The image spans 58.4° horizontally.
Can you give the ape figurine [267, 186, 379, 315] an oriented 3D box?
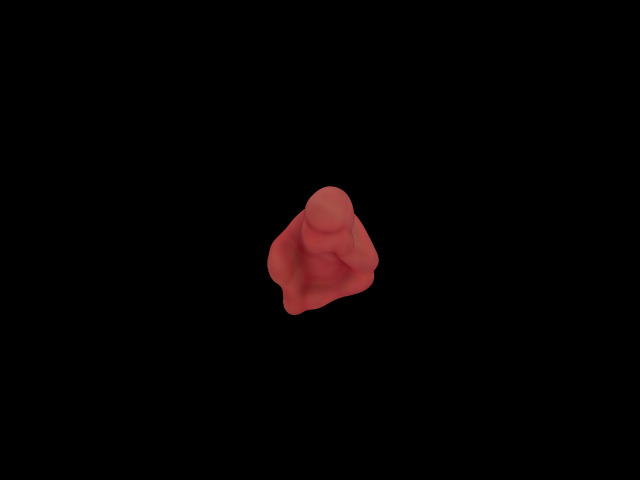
[{"bbox_3d":[0.004,0.001,0.400,0.077,0.092,0.076,16,51,14],"label":"ape figurine"}]
